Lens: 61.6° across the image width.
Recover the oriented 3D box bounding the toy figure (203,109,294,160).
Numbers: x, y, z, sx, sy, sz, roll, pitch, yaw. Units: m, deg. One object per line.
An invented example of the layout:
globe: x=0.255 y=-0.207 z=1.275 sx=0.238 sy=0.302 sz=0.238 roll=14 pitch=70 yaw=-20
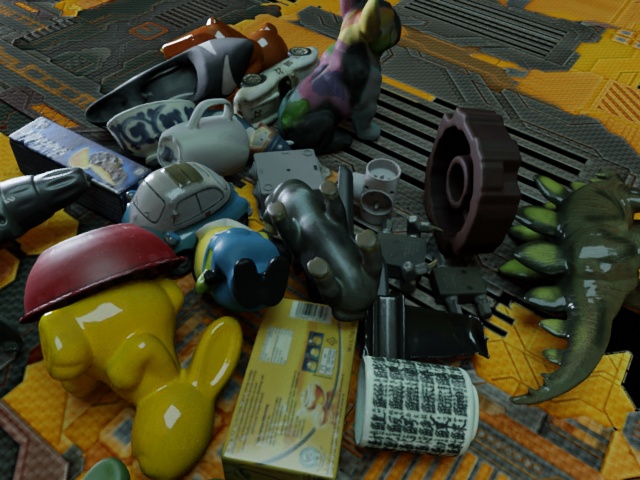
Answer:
toy figure: x=-0.109 y=-0.145 z=0.773 sx=0.155 sy=0.064 sz=0.058 roll=21 pitch=7 yaw=16

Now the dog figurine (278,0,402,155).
dog figurine: x=0.028 y=-0.249 z=0.772 sx=0.191 sy=0.219 sz=0.109 roll=-20 pitch=48 yaw=-23

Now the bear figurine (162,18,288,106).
bear figurine: x=-0.138 y=-0.298 z=0.890 sx=0.132 sy=0.120 sz=0.196 roll=-23 pitch=6 yaw=29

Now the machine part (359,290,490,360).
machine part: x=0.108 y=0.094 z=0.555 sx=0.139 sy=0.039 sz=0.084 roll=9 pitch=64 yaw=-14

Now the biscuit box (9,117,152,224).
biscuit box: x=-0.310 y=-0.091 z=0.700 sx=0.203 sy=0.062 sz=0.059 roll=25 pitch=49 yaw=18

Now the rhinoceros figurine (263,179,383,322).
rhinoceros figurine: x=-0.001 y=-0.002 z=0.550 sx=0.073 sy=0.112 sz=0.190 roll=-32 pitch=48 yaw=-9

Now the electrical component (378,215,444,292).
electrical component: x=0.104 y=0.012 z=0.649 sx=0.078 sy=0.045 sz=0.102 roll=16 pitch=48 yaw=9

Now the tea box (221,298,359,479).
tea box: x=-0.021 y=0.142 z=0.500 sx=0.098 sy=0.068 sz=0.170 roll=10 pitch=47 yaw=6

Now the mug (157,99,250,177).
mug: x=-0.151 y=-0.127 z=0.696 sx=0.081 sy=0.109 sz=0.107 roll=38 pitch=35 yaw=20

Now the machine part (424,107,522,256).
machine part: x=0.181 y=-0.069 z=0.651 sx=0.056 sy=0.179 sz=0.179 roll=0 pitch=47 yaw=-8

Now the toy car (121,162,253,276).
toy car: x=-0.161 y=-0.038 z=0.636 sx=0.162 sy=0.102 sz=0.109 roll=-30 pitch=57 yaw=-26

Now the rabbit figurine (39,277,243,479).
rabbit figurine: x=-0.150 y=0.128 z=0.494 sx=0.162 sy=0.121 sz=0.173 roll=-19 pitch=65 yaw=-33

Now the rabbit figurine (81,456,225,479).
rabbit figurine: x=-0.134 y=0.233 z=0.370 sx=0.170 sy=0.121 sz=0.159 roll=-10 pitch=42 yaw=-18

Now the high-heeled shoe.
high-heeled shoe: x=-0.214 y=-0.219 z=0.746 sx=0.145 sy=0.249 sz=0.086 roll=-22 pitch=90 yaw=-51

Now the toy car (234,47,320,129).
toy car: x=-0.061 y=-0.244 z=0.857 sx=0.056 sy=0.073 sz=0.202 roll=28 pitch=51 yaw=25

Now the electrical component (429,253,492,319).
electrical component: x=0.164 y=0.053 z=0.632 sx=0.063 sy=0.021 sz=0.094 roll=-2 pitch=46 yaw=-7

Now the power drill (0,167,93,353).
power drill: x=-0.353 y=0.020 z=0.564 sx=0.232 sy=0.085 sz=0.207 roll=-17 pitch=57 yaw=-6

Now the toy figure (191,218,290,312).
toy figure: x=-0.089 y=0.028 z=0.547 sx=0.082 sy=0.089 sz=0.180 roll=28 pitch=1 yaw=-27

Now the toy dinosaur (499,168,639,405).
toy dinosaur: x=0.317 y=0.023 z=0.625 sx=0.199 sy=0.104 sz=0.471 roll=13 pitch=38 yaw=18
